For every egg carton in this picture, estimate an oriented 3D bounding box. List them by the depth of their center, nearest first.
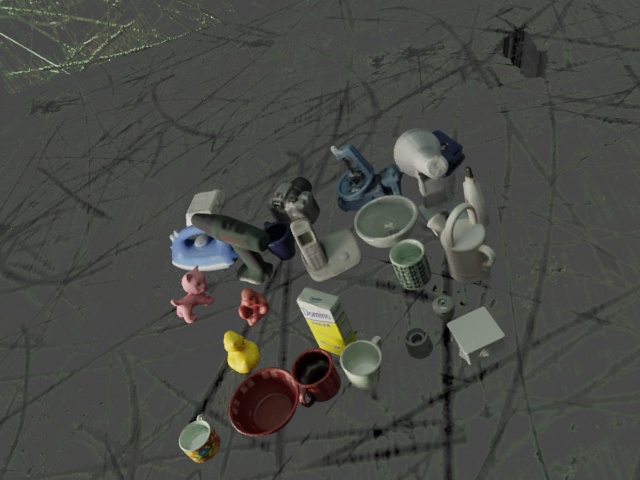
[{"bbox_3d":[-0.355,-0.094,1.802,0.107,0.070,0.150,-8,44,19],"label":"egg carton"}]

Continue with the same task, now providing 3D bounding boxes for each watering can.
[{"bbox_3d":[0.315,-0.002,1.281,0.172,0.194,0.101,9,52,33],"label":"watering can"}]

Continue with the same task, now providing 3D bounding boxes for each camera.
[{"bbox_3d":[-0.068,-0.126,1.669,0.142,0.101,0.137,7,51,32],"label":"camera"}]

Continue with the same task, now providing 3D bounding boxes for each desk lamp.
[{"bbox_3d":[0.282,-0.156,1.443,0.118,0.214,0.202,-26,41,0],"label":"desk lamp"}]

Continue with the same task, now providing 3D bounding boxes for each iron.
[{"bbox_3d":[-0.340,0.004,1.637,0.257,0.142,0.118,-11,43,16],"label":"iron"}]

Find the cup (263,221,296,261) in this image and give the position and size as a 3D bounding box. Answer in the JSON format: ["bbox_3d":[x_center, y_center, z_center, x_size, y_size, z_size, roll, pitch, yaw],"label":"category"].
[{"bbox_3d":[-0.112,0.004,1.560,0.092,0.095,0.117,-36,42,-12],"label":"cup"}]

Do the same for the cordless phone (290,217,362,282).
[{"bbox_3d":[0.013,0.005,1.429,0.147,0.185,0.094,-26,41,0],"label":"cordless phone"}]

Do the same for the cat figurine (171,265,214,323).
[{"bbox_3d":[-0.343,0.136,1.520,0.067,0.118,0.128,18,57,39],"label":"cat figurine"}]

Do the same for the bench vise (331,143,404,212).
[{"bbox_3d":[0.123,-0.191,1.552,0.207,0.220,0.121,-28,41,-3],"label":"bench vise"}]

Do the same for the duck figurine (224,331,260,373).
[{"bbox_3d":[-0.192,0.256,1.346,0.077,0.086,0.104,-34,42,-10],"label":"duck figurine"}]

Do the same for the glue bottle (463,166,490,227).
[{"bbox_3d":[0.370,-0.111,1.383,0.037,0.173,0.078,-23,41,3],"label":"glue bottle"}]

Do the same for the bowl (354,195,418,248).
[{"bbox_3d":[0.176,-0.035,1.475,0.167,0.075,0.167,-14,42,13],"label":"bowl"}]

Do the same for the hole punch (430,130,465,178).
[{"bbox_3d":[0.338,-0.243,1.598,0.100,0.091,0.109,26,62,42],"label":"hole punch"}]

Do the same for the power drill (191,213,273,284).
[{"bbox_3d":[-0.215,0.019,1.509,0.228,0.209,0.076,8,51,32],"label":"power drill"}]

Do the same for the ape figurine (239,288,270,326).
[{"bbox_3d":[-0.170,0.157,1.433,0.077,0.092,0.076,-10,43,17],"label":"ape figurine"}]
